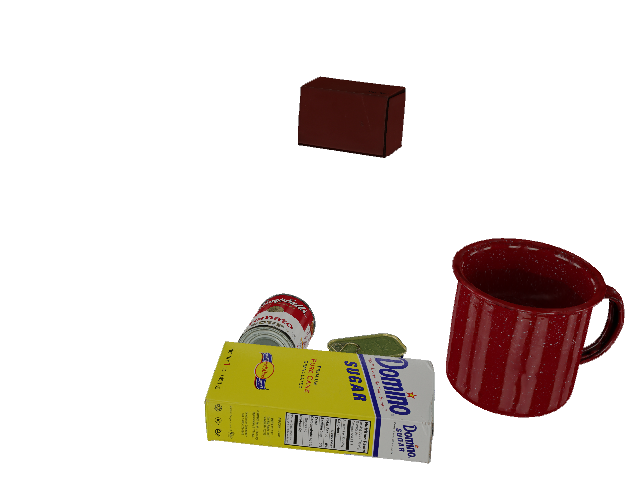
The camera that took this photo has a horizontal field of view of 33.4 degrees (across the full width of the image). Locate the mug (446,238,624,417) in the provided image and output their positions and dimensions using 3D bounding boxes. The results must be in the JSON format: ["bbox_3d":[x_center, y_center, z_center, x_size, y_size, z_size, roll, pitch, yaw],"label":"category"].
[{"bbox_3d":[0.134,0.055,0.667,0.117,0.081,0.093,-3,28,-16],"label":"mug"}]

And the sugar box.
[{"bbox_3d":[0.002,0.126,0.851,0.176,0.048,0.093,2,26,5],"label":"sugar box"}]

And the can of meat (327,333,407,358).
[{"bbox_3d":[0.057,0.175,1.402,0.102,0.084,0.057,-5,25,-22],"label":"can of meat"}]

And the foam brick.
[{"bbox_3d":[0.026,-0.103,0.884,0.078,0.051,0.053,10,20,19],"label":"foam brick"}]

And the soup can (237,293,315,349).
[{"bbox_3d":[-0.048,0.106,1.158,0.068,0.068,0.102,0,16,11],"label":"soup can"}]
